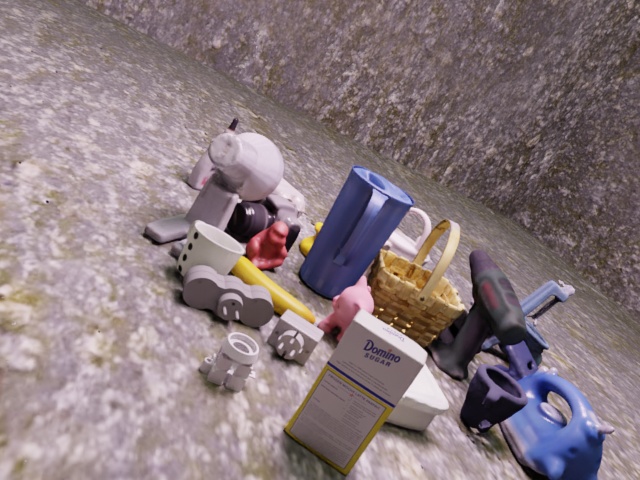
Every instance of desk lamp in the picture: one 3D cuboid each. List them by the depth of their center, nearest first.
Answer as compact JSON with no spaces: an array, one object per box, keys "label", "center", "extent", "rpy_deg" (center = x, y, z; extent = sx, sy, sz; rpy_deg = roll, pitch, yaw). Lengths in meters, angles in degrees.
[{"label":"desk lamp","center":[-0.165,-0.085,0.977],"extent":[0.118,0.213,0.204],"rpy_deg":[33,18,8]}]

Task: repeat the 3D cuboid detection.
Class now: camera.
[{"label":"camera","center":[-0.121,-0.053,1.144],"extent":[0.137,0.100,0.142],"rpy_deg":[9,28,-49]}]

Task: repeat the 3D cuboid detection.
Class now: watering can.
[{"label":"watering can","center":[0.181,0.016,1.290],"extent":[0.100,0.194,0.173],"rpy_deg":[35,18,13]}]

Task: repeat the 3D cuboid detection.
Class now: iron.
[{"label":"iron","center":[0.389,0.292,0.969],"extent":[0.119,0.141,0.258],"rpy_deg":[25,19,-16]}]

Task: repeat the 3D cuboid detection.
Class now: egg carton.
[{"label":"egg carton","center":[-0.108,-0.105,1.358],"extent":[0.150,0.069,0.108],"rpy_deg":[42,21,30]}]

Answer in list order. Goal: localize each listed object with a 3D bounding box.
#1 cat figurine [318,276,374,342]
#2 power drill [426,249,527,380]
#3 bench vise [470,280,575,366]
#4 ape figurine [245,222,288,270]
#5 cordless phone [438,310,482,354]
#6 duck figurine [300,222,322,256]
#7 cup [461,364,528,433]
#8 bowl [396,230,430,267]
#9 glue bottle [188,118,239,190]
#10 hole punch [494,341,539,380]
[{"label":"cat figurine","center":[0.057,0.112,0.960],"extent":[0.067,0.117,0.128],"rpy_deg":[34,18,12]},{"label":"power drill","center":[0.292,0.148,1.090],"extent":[0.076,0.208,0.229],"rpy_deg":[23,19,-22]},{"label":"bench vise","center":[0.445,0.169,1.260],"extent":[0.208,0.219,0.121],"rpy_deg":[23,19,-24]},{"label":"ape figurine","center":[-0.090,0.007,1.048],"extent":[0.078,0.092,0.076],"rpy_deg":[26,18,-13]},{"label":"cordless phone","center":[0.318,0.134,1.207],"extent":[0.094,0.185,0.147],"rpy_deg":[19,21,-32]},{"label":"duck figurine","center":[0.011,0.004,1.227],"extent":[0.078,0.086,0.104],"rpy_deg":[14,24,-41]},{"label":"cup","center":[0.267,0.266,0.920],"extent":[0.091,0.095,0.118],"rpy_deg":[38,19,21]},{"label":"bowl","center":[0.190,0.033,1.454],"extent":[0.168,0.074,0.167],"rpy_deg":[28,18,-9]},{"label":"glue bottle","center":[-0.217,-0.185,1.228],"extent":[0.037,0.173,0.078],"rpy_deg":[39,19,24]},{"label":"hole punch","center":[0.407,0.263,1.158],"extent":[0.100,0.091,0.109],"rpy_deg":[40,20,28]}]
